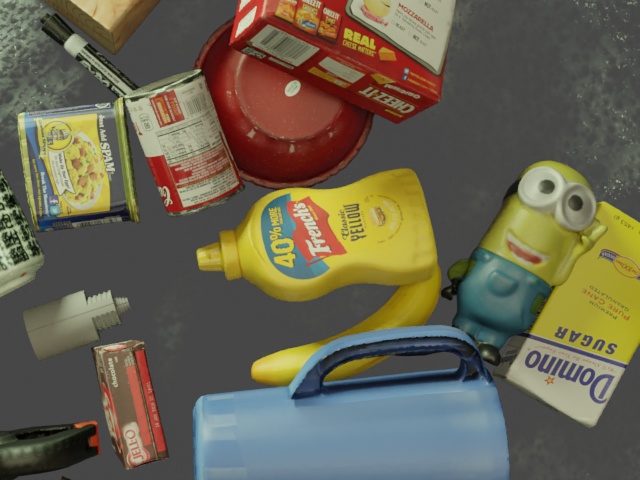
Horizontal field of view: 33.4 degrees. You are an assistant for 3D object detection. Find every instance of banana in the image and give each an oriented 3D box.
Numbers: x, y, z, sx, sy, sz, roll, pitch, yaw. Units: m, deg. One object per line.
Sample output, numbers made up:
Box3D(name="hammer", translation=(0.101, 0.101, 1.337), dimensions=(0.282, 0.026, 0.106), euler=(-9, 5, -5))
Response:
Box3D(name="banana", translation=(0.036, 0.074, 0.903), dimensions=(0.197, 0.037, 0.070), euler=(-38, 64, -12))

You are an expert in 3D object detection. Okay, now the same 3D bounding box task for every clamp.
Box3D(name="clamp", translation=(-0.258, 0.167, 0.825), dimensions=(0.171, 0.120, 0.039), euler=(-2, 97, -43))

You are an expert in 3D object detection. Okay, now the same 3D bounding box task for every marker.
Box3D(name="marker", translation=(-0.183, -0.144, 0.886), dimensions=(0.121, 0.020, 0.020), euler=(41, 82, -5))

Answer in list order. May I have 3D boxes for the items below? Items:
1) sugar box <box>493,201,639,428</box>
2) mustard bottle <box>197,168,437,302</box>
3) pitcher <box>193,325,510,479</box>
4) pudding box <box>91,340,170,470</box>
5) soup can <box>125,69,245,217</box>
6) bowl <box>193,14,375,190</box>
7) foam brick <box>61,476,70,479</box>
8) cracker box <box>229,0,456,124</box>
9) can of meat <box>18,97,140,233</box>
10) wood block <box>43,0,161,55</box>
Box3D(name="sugar box", translation=(0.234, 0.065, 0.926), dimensions=(0.093, 0.048, 0.176), euler=(30, 82, -6))
Box3D(name="mustard bottle", translation=(-0.006, 0.001, 0.880), dimensions=(0.191, 0.058, 0.096), euler=(-10, 67, -4))
Box3D(name="pitcher", translation=(0.022, 0.161, 0.848), dimensions=(0.242, 0.145, 0.149), euler=(-2, 65, -6))
Box3D(name="pudding box", translation=(-0.149, 0.125, 0.830), dimensions=(0.039, 0.114, 0.090), euler=(-12, 89, -14))
Box3D(name="soup can", translation=(-0.108, -0.078, 0.857), dimensions=(0.068, 0.068, 0.102), euler=(-22, 106, -9))
Box3D(name="bowl", translation=(-0.027, -0.124, 0.891), dimensions=(0.162, 0.055, 0.162), euler=(0, 88, -9))
Box3D(name="foam brick", translation=(-0.184, 0.232, 0.851), dimensions=(0.078, 0.053, 0.051), euler=(27, 83, -7))
Box3D(name="cracker box", translation=(0.029, -0.223, 0.854), dimensions=(0.164, 0.072, 0.213), euler=(20, 68, -25))
Box3D(name="can of meat", translation=(-0.194, -0.059, 0.862), dimensions=(0.084, 0.057, 0.102), euler=(-8, 89, -8))
Box3D(name="wood block", translation=(-0.138, -0.263, 0.863), dimensions=(0.091, 0.090, 0.206), euler=(38, 83, -5))
